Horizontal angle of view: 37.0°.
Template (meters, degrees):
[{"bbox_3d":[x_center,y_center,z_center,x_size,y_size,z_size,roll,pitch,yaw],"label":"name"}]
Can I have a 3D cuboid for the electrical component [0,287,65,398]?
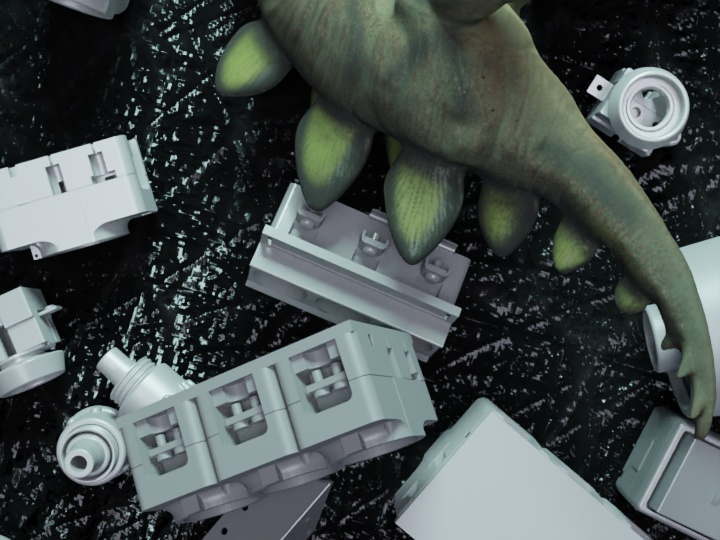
[{"bbox_3d":[-0.212,0.045,0.663,0.066,0.048,0.055,-24,86,1],"label":"electrical component"}]

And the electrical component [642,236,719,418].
[{"bbox_3d":[0.202,0.036,0.639,0.060,0.108,0.108,-11,94,6],"label":"electrical component"}]

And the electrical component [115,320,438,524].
[{"bbox_3d":[-0.043,0.087,0.597,0.150,0.089,0.061,-24,74,19],"label":"electrical component"}]

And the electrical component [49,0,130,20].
[{"bbox_3d":[-0.162,-0.183,0.624,0.054,0.095,0.059,19,93,-2],"label":"electrical component"}]

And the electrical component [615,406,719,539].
[{"bbox_3d":[0.219,0.135,0.665,0.096,0.061,0.061,26,93,-2],"label":"electrical component"}]

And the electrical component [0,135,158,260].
[{"bbox_3d":[-0.175,-0.042,0.655,0.089,0.050,0.055,-16,93,0],"label":"electrical component"}]

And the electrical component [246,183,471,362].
[{"bbox_3d":[0.000,0.000,0.652,0.121,0.078,0.063,23,71,-2],"label":"electrical component"}]

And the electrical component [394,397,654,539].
[{"bbox_3d":[0.105,0.162,0.665,0.150,0.061,0.089,40,92,-3],"label":"electrical component"}]

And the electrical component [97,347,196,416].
[{"bbox_3d":[-0.135,0.074,0.667,0.062,0.048,0.048,40,92,4],"label":"electrical component"}]

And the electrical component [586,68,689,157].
[{"bbox_3d":[0.171,-0.097,0.653,0.066,0.055,0.048,32,93,-2],"label":"electrical component"}]

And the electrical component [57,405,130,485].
[{"bbox_3d":[-0.165,0.111,0.658,0.048,0.062,0.048,0,93,-1],"label":"electrical component"}]
